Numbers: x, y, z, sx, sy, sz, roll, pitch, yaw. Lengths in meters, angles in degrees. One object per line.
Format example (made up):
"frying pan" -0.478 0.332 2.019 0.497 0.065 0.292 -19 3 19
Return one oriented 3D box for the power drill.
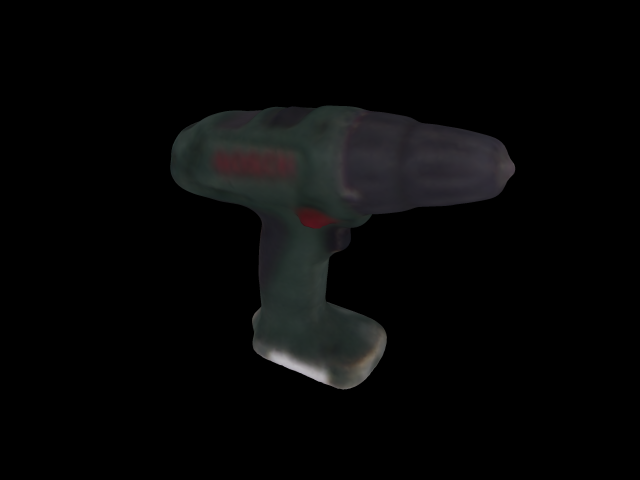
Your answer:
"power drill" 0.004 0.001 0.400 0.229 0.208 0.076 17 40 22
